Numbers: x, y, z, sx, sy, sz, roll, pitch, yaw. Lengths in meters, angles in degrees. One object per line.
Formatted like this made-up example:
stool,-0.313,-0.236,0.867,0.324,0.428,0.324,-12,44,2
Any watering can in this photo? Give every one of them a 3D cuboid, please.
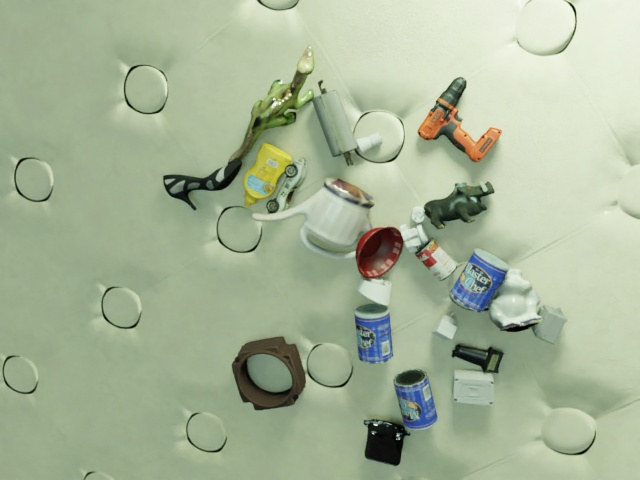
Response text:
watering can,0.004,-0.072,1.425,0.346,0.105,0.222,23,106,-13

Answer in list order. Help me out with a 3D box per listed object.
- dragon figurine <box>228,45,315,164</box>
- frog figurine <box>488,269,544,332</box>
dragon figurine,-0.139,-0.334,1.357,0.122,0.245,0.406,40,104,-4
frog figurine,0.522,0.164,1.400,0.136,0.121,0.163,-21,60,23
